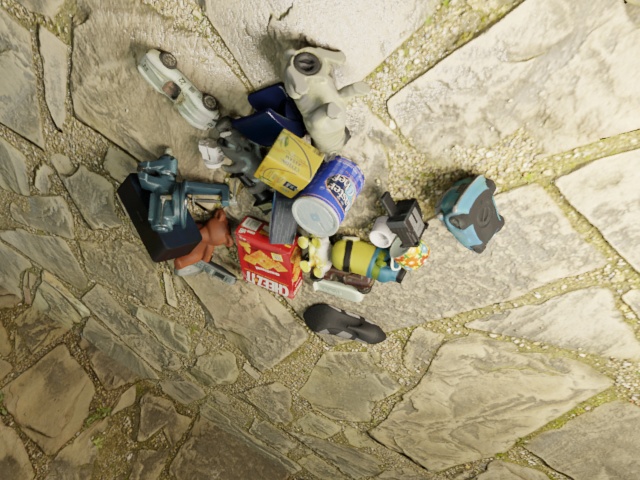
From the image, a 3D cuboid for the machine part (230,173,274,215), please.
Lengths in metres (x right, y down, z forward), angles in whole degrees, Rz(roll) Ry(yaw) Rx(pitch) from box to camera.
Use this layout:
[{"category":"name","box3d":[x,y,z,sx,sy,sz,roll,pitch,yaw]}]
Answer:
[{"category":"machine part","box3d":[-0.154,-0.117,1.286,0.138,0.039,0.084,46,150,-22]}]

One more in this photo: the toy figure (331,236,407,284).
[{"category":"toy figure","box3d":[0.112,0.049,1.238,0.180,0.089,0.082,24,134,14]}]

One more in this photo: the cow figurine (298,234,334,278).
[{"category":"cow figurine","box3d":[-0.001,-0.004,1.272,0.068,0.098,0.167,14,121,30]}]

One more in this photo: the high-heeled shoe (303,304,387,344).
[{"category":"high-heeled shoe","box3d":[0.070,0.241,1.532,0.145,0.086,0.249,20,174,-37]}]

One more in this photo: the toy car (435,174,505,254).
[{"category":"toy car","box3d":[0.273,-0.053,1.009,0.103,0.109,0.161,27,163,46]}]

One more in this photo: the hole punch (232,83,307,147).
[{"category":"hole punch","box3d":[-0.097,-0.233,1.071,0.142,0.092,0.115,-10,130,38]}]

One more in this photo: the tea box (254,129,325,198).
[{"category":"tea box","box3d":[-0.065,-0.147,1.065,0.098,0.068,0.169,31,166,-8]}]

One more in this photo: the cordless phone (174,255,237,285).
[{"category":"cordless phone","box3d":[-0.341,0.090,1.623,0.184,0.089,0.146,32,143,-6]}]

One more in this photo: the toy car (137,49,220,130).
[{"category":"toy car","box3d":[-0.297,-0.316,1.143,0.201,0.056,0.073,45,142,-17]}]

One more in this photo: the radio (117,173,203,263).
[{"category":"radio","box3d":[-0.408,-0.063,1.380,0.073,0.131,0.229,-38,75,34]}]

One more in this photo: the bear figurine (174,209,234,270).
[{"category":"bear figurine","box3d":[-0.324,-0.002,1.465,0.196,0.132,0.120,-25,82,56]}]

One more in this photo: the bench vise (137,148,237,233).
[{"category":"bench vise","box3d":[-0.324,-0.120,1.322,0.241,0.224,0.128,2,149,-10]}]

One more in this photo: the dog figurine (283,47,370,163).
[{"category":"dog figurine","box3d":[-0.011,-0.245,0.989,0.172,0.121,0.190,55,159,8]}]

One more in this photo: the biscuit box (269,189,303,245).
[{"category":"biscuit box","box3d":[-0.081,-0.062,1.243,0.063,0.059,0.202,3,150,-9]}]

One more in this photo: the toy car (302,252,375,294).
[{"category":"toy car","box3d":[0.042,0.085,1.363,0.202,0.053,0.089,12,142,24]}]

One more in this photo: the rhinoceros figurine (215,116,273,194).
[{"category":"rhinoceros figurine","box3d":[-0.164,-0.185,1.183,0.112,0.073,0.190,-12,126,45]}]

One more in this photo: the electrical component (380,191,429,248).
[{"category":"electrical component","box3d":[0.171,-0.049,1.098,0.048,0.075,0.119,-3,128,40]}]
